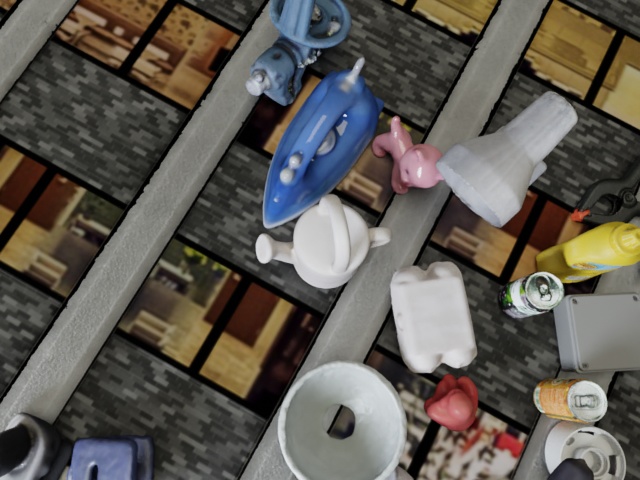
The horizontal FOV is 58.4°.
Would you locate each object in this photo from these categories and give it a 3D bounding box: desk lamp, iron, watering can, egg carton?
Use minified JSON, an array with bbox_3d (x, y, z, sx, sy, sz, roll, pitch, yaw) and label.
[{"bbox_3d":[0.248,-0.105,0.783,0.203,0.213,0.118,-42,83,-11],"label":"desk lamp"},{"bbox_3d":[-0.006,-0.137,0.810,0.118,0.141,0.258,31,77,4],"label":"iron"},{"bbox_3d":[0.007,0.005,0.752,0.173,0.194,0.101,-30,81,-9],"label":"watering can"},{"bbox_3d":[0.157,0.107,0.803,0.107,0.069,0.150,-9,78,-6],"label":"egg carton"}]

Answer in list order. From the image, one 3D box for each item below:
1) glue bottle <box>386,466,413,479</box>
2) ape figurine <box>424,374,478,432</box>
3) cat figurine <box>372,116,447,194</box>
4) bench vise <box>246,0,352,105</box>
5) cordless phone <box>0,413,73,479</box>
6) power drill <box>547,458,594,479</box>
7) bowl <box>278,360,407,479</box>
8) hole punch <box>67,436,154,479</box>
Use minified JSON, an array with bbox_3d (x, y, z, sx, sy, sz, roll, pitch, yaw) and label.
[{"bbox_3d":[0.094,0.325,0.697,0.037,0.173,0.078,38,78,5],"label":"glue bottle"},{"bbox_3d":[0.181,0.221,0.768,0.078,0.092,0.076,-14,78,-7],"label":"ape figurine"},{"bbox_3d":[0.134,-0.121,0.828,0.067,0.117,0.128,-27,80,-9],"label":"cat figurine"},{"bbox_3d":[-0.023,-0.296,0.804,0.121,0.219,0.207,17,77,1],"label":"bench vise"},{"bbox_3d":[-0.381,0.285,0.668,0.094,0.185,0.148,19,77,1],"label":"cordless phone"},{"bbox_3d":[0.228,0.356,0.681,0.075,0.208,0.230,25,77,2],"label":"power drill"},{"bbox_3d":[0.028,0.246,0.761,0.167,0.074,0.167,1,77,-4],"label":"bowl"},{"bbox_3d":[-0.269,0.304,0.720,0.101,0.091,0.109,0,77,-4],"label":"hole punch"}]
